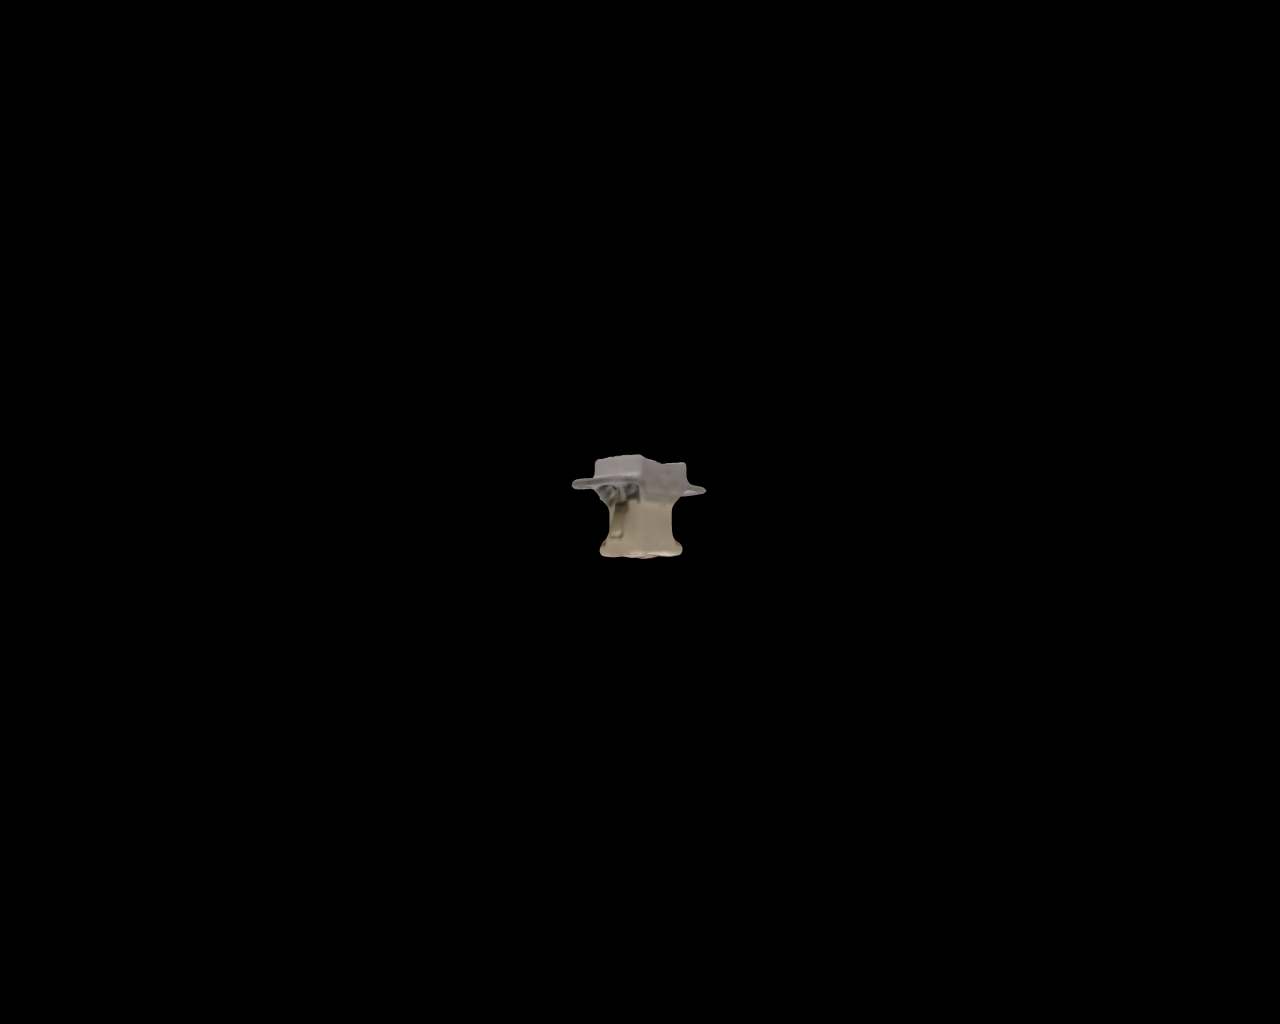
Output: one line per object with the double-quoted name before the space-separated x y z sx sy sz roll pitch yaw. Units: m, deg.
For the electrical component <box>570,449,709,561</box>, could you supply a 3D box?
"electrical component" 0.001 -0.003 0.650 0.042 0.063 0.081 -6 -9 43
